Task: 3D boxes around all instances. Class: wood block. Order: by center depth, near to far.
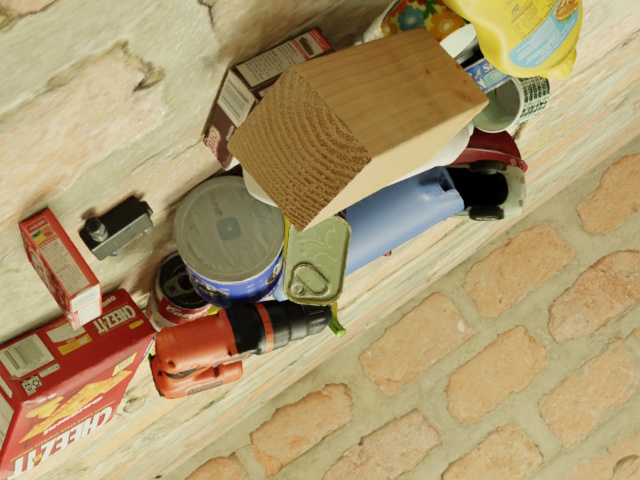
[{"bbox_3d":[0.035,-0.093,0.832,0.091,0.090,0.205,-46,171,36],"label":"wood block"}]

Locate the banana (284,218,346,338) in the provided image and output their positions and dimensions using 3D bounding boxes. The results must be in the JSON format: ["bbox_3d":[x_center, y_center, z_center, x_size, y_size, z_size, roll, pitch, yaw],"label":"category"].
[{"bbox_3d":[-0.015,0.005,1.116,0.037,0.198,0.070,-26,-167,-28],"label":"banana"}]

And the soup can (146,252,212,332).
[{"bbox_3d":[-0.150,0.061,1.165,0.068,0.068,0.102,-31,169,-26],"label":"soup can"}]

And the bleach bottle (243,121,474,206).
[{"bbox_3d":[0.052,-0.089,1.012,0.250,0.103,0.068,-19,119,-42],"label":"bleach bottle"}]

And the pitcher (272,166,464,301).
[{"bbox_3d":[0.030,-0.031,1.225,0.243,0.145,0.149,-32,157,-2],"label":"pitcher"}]

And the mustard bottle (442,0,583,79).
[{"bbox_3d":[0.172,-0.193,0.900,0.096,0.058,0.191,-50,138,1],"label":"mustard bottle"}]

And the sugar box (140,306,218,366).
[{"bbox_3d":[-0.196,0.112,1.296,0.175,0.048,0.093,-27,166,-46],"label":"sugar box"}]

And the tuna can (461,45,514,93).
[{"bbox_3d":[0.176,-0.181,1.062,0.086,0.033,0.086,-35,-166,9],"label":"tuna can"}]

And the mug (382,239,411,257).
[{"bbox_3d":[0.091,-0.036,1.408,0.093,0.117,0.081,8,166,9],"label":"mug"}]

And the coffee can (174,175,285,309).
[{"bbox_3d":[-0.085,0.007,1.044,0.102,0.103,0.140,-35,169,-10],"label":"coffee can"}]

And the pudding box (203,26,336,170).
[{"bbox_3d":[-0.040,-0.112,0.859,0.089,0.039,0.114,-32,170,-28],"label":"pudding box"}]

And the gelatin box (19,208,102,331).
[{"bbox_3d":[-0.203,0.025,0.836,0.030,0.073,0.089,-32,169,-19],"label":"gelatin box"}]

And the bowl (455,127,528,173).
[{"bbox_3d":[0.185,-0.119,1.360,0.162,0.055,0.162,5,169,1],"label":"bowl"}]

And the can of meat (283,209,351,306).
[{"bbox_3d":[-0.004,-0.003,1.020,0.084,0.057,0.102,-90,-174,-56],"label":"can of meat"}]

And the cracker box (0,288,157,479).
[{"bbox_3d":[-0.278,0.160,1.129,0.163,0.072,0.214,-28,161,-38],"label":"cracker box"}]

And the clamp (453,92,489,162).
[{"bbox_3d":[0.167,-0.163,1.172,0.171,0.039,0.120,98,4,-68],"label":"clamp"}]

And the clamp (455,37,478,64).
[{"bbox_3d":[0.137,-0.194,1.042,0.210,0.036,0.164,-35,-177,22],"label":"clamp"}]

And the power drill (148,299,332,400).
[{"bbox_3d":[-0.094,0.110,1.111,0.184,0.057,0.188,-11,164,-23],"label":"power drill"}]
